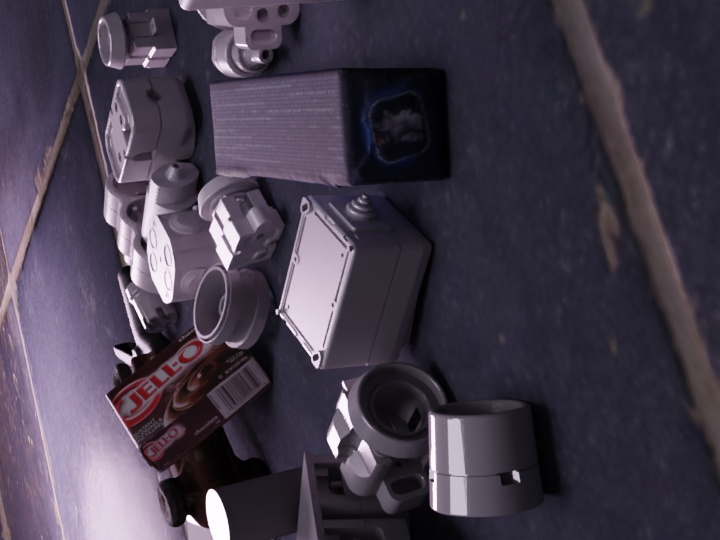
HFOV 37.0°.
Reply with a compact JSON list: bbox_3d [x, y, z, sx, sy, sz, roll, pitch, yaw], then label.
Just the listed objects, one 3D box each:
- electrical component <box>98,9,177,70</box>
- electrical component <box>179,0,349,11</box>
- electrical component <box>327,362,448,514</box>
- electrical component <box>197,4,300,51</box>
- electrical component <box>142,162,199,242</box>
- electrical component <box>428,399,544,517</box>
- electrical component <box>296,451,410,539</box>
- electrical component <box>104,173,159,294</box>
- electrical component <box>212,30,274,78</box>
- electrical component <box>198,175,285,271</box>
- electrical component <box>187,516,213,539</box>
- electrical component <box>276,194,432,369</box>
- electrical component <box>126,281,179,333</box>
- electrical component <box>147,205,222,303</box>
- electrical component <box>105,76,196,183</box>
[{"bbox_3d":[-0.194,-0.199,0.928,0.066,0.055,0.048,-27,75,62],"label":"electrical component"},{"bbox_3d":[-0.054,-0.204,0.589,0.056,0.109,0.108,143,115,-64],"label":"electrical component"},{"bbox_3d":[0.017,0.088,0.603,0.078,0.058,0.057,63,152,30],"label":"electrical component"},{"bbox_3d":[-0.076,-0.184,0.699,0.057,0.058,0.078,24,119,56],"label":"electrical component"},{"bbox_3d":[-0.163,-0.060,0.928,0.043,0.043,0.081,61,148,34],"label":"electrical component"},{"bbox_3d":[0.060,0.090,0.523,0.055,0.055,0.047,-2,93,64],"label":"electrical component"},{"bbox_3d":[-0.005,0.216,0.652,0.105,0.060,0.186,-106,19,-59],"label":"electrical component"},{"bbox_3d":[-0.200,-0.026,1.004,0.138,0.052,0.073,57,145,38],"label":"electrical component"},{"bbox_3d":[-0.077,-0.148,0.737,0.061,0.035,0.035,23,118,58],"label":"electrical component"},{"bbox_3d":[-0.088,-0.038,0.785,0.055,0.048,0.066,60,148,21],"label":"electrical component"},{"bbox_3d":[-0.109,0.239,0.914,0.100,0.048,0.099,25,121,59],"label":"electrical component"},{"bbox_3d":[0.000,0.000,0.611,0.061,0.061,0.096,48,132,47],"label":"electrical component"},{"bbox_3d":[-0.199,0.032,1.037,0.046,0.040,0.040,62,148,24],"label":"electrical component"},{"bbox_3d":[-0.142,-0.012,0.893,0.080,0.051,0.080,31,126,57],"label":"electrical component"},{"bbox_3d":[-0.178,-0.120,0.918,0.053,0.059,0.095,69,151,23],"label":"electrical component"}]
